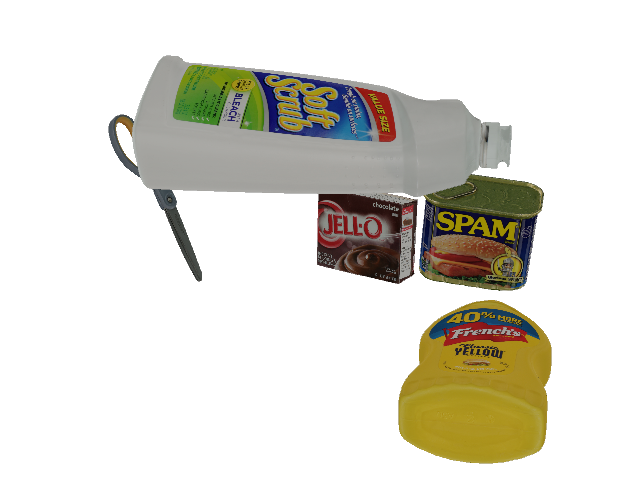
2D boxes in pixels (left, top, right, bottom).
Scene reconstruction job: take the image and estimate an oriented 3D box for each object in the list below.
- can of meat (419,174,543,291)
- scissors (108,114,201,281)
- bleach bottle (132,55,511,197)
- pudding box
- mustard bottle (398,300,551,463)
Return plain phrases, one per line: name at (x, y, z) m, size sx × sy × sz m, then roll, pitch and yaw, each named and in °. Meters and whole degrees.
can of meat at (0.138, -0.007, 0.936) m, size 0.102 × 0.084 × 0.057 m, roll 9°, pitch 34°, yaw 10°
scissors at (-0.165, -0.060, 1.202) m, size 0.016 × 0.201 × 0.096 m, roll -19°, pitch 19°, yaw 44°
bleach bottle at (0.004, -0.076, 0.737) m, size 0.251 × 0.068 × 0.102 m, roll 3°, pitch 44°, yaw 9°
pudding box at (0.050, -0.009, 1.170) m, size 0.114 × 0.090 × 0.039 m, roll 12°, pitch 20°, yaw 32°
mustard bottle at (0.118, 0.089, 0.770) m, size 0.096 × 0.058 × 0.191 m, roll 1°, pitch 19°, yaw 14°
